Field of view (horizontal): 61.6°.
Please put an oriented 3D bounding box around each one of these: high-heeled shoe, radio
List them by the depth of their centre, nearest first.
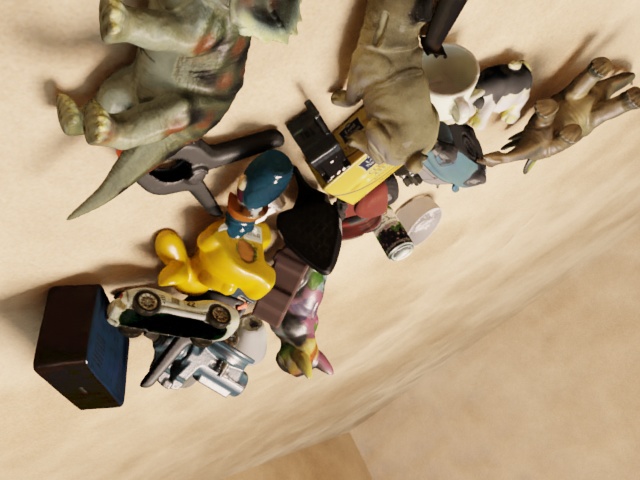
[{"bbox_3d":[-0.002,-0.002,0.775,0.086,0.249,0.145,-19,132,6],"label":"high-heeled shoe"},{"bbox_3d":[-0.353,0.167,0.821,0.073,0.131,0.229,-1,149,-8],"label":"radio"}]

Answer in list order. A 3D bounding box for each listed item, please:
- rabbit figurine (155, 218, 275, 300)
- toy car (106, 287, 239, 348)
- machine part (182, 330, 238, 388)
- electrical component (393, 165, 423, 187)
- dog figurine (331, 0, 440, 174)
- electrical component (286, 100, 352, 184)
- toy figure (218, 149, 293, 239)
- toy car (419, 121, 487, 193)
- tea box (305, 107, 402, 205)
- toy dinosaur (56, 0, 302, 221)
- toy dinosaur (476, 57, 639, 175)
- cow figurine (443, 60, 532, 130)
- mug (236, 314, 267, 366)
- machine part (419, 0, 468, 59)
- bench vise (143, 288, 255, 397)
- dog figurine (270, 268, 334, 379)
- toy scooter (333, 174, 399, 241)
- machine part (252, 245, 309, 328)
[{"bbox_3d":[-0.173,0.044,0.820,0.173,0.122,0.162,-25,158,39],"label":"rabbit figurine"},{"bbox_3d":[-0.221,0.118,0.821,0.201,0.056,0.073,17,130,-33],"label":"toy car"},{"bbox_3d":[-0.248,0.235,1.121,0.243,0.079,0.079,-43,151,26],"label":"machine part"},{"bbox_3d":[0.127,-0.125,0.864,0.021,0.094,0.063,-41,-168,-9],"label":"electrical component"},{"bbox_3d":[0.095,-0.188,0.609,0.121,0.172,0.190,-32,163,-20],"label":"dog figurine"},{"bbox_3d":[-0.005,-0.132,0.706,0.048,0.075,0.119,-35,160,7],"label":"electrical component"},{"bbox_3d":[-0.087,-0.056,0.716,0.064,0.058,0.154,29,136,-14],"label":"toy figure"},{"bbox_3d":[0.199,-0.136,0.881,0.103,0.109,0.161,-27,151,38],"label":"toy car"},{"bbox_3d":[0.075,-0.136,0.789,0.169,0.068,0.098,-39,153,21],"label":"tea box"},{"bbox_3d":[-0.126,-0.162,0.499,0.192,0.131,0.404,-8,153,-36],"label":"toy dinosaur"},{"bbox_3d":[0.441,-0.221,0.934,0.471,0.105,0.198,-28,174,-20],"label":"toy dinosaur"},{"bbox_3d":[0.250,-0.222,0.809,0.167,0.068,0.098,-16,146,-32],"label":"cow figurine"},{"bbox_3d":[-0.165,0.215,1.177,0.109,0.081,0.107,-10,137,-26],"label":"mug"},{"bbox_3d":[0.163,-0.285,0.646,0.084,0.039,0.138,-22,153,-32],"label":"machine part"},{"bbox_3d":[-0.196,0.168,0.983,0.240,0.223,0.129,-58,-164,-15],"label":"bench vise"},{"bbox_3d":[-0.031,0.156,1.039,0.191,0.219,0.108,-41,155,25],"label":"dog figurine"},{"bbox_3d":[0.054,-0.050,0.920,0.135,0.075,0.183,-16,155,-16],"label":"toy scooter"},{"bbox_3d":[-0.057,0.063,0.912,0.179,0.056,0.179,24,92,-89],"label":"machine part"}]
